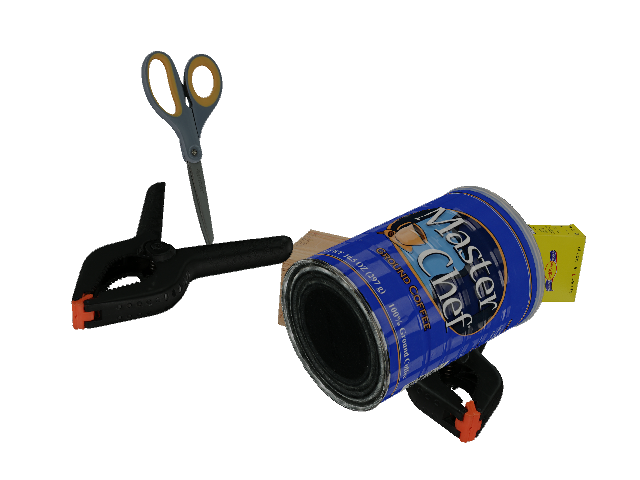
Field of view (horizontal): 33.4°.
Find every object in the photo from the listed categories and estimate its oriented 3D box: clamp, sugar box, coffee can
[{"bbox_3d":[-0.150,0.014,0.951,0.165,0.036,0.209,27,39,31],"label":"clamp"},{"bbox_3d":[0.230,0.028,1.312,0.176,0.093,0.048,-1,22,-11],"label":"sugar box"},{"bbox_3d":[0.113,0.100,0.887,0.120,0.039,0.171,-9,35,-12],"label":"clamp"},{"bbox_3d":[0.060,0.035,0.692,0.140,0.103,0.103,-24,13,-32],"label":"coffee can"}]

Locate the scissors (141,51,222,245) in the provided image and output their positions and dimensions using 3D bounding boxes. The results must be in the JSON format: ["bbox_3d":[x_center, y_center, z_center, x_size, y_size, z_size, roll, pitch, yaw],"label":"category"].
[{"bbox_3d":[-0.120,-0.104,1.097,0.096,0.202,0.016,-31,13,-31],"label":"scissors"}]

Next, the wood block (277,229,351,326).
[{"bbox_3d":[0.066,0.062,1.182,0.206,0.091,0.090,13,23,18],"label":"wood block"}]
